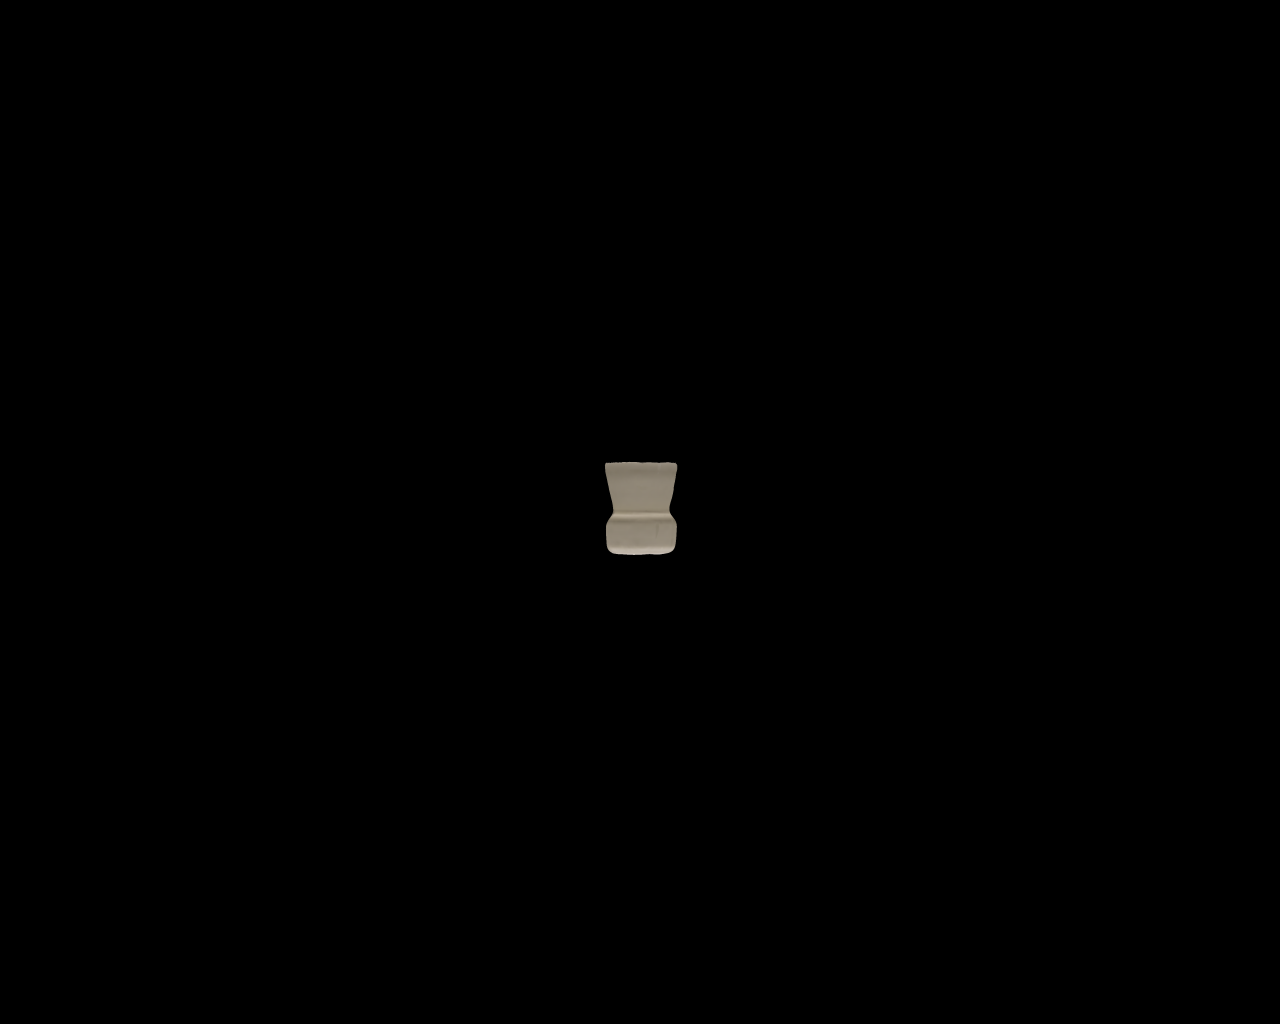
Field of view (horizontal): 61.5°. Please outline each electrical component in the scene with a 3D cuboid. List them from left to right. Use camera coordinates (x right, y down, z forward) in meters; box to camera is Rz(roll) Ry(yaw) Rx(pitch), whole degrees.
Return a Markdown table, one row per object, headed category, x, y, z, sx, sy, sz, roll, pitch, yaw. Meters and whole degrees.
| category | x | y | z | sx | sy | sz | roll | pitch | yaw |
| --- | --- | --- | --- | --- | --- | --- | --- | --- | --- |
| electrical component | 0.001 | -0.003 | 0.650 | 0.045 | 0.055 | 0.045 | 0 | 0 | 0 |
